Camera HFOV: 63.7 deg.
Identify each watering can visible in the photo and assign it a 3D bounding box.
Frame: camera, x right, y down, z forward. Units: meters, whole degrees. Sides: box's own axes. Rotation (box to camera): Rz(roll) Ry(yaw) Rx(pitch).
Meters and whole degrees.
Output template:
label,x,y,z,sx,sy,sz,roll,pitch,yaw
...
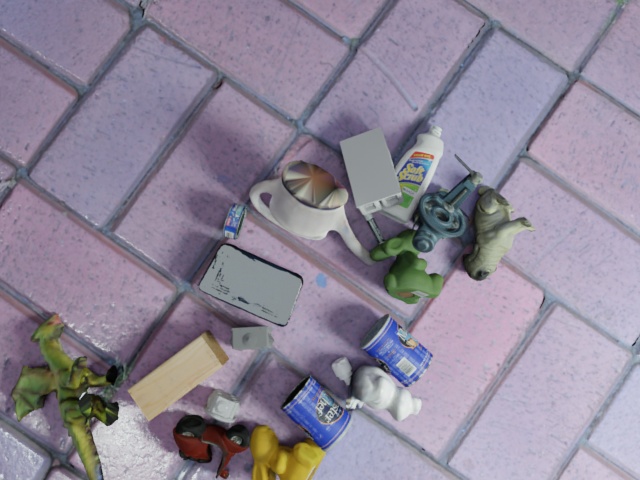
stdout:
label,x,y,z,sx,sy,sz,roll,pitch,yaw
watering can,0.004,-0.060,1.191,0.347,0.220,0.106,25,57,-4

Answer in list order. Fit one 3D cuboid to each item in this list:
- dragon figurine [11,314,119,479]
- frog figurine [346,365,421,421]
label,x,y,z,sx,sy,sz,roll,pitch,yaw
dragon figurine,-0.615,0.383,1.217,0.242,0.122,0.412,-3,84,17
frog figurine,0.151,0.350,1.186,0.159,0.135,0.125,-5,58,18
